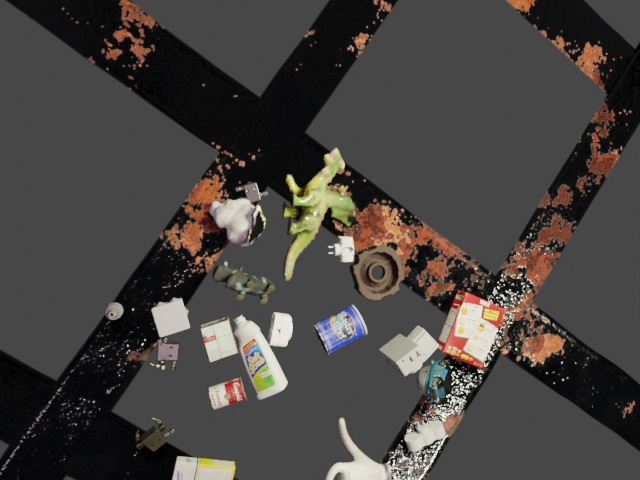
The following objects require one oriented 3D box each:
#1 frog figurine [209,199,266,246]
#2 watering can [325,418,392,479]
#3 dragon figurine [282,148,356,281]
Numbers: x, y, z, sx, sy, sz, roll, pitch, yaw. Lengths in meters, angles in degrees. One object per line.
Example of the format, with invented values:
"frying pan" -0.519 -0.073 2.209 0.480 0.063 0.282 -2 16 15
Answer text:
"frog figurine" -0.248 -0.056 1.527 0.160 0.123 0.136 13 100 21
"watering can" 0.126 0.741 1.625 0.224 0.104 0.348 8 90 -15
"dragon figurine" 0.005 -0.080 1.583 0.243 0.123 0.407 0 101 -22
